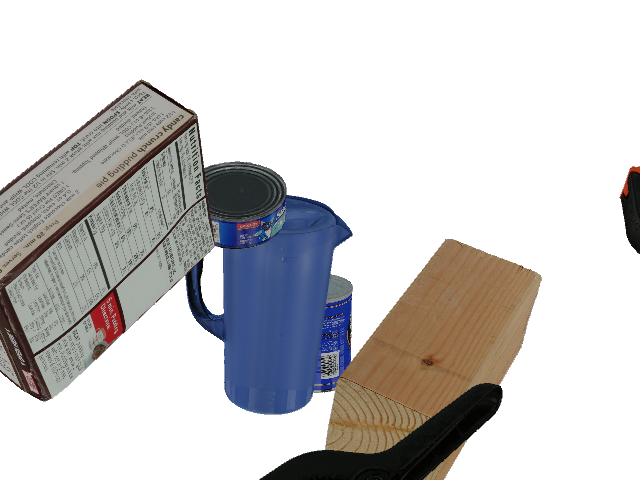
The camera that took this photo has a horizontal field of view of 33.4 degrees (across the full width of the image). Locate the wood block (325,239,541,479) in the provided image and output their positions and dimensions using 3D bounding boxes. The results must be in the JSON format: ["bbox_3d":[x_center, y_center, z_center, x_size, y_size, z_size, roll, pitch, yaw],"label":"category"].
[{"bbox_3d":[0.094,0.097,0.852,0.091,0.090,0.205,22,39,19],"label":"wood block"}]

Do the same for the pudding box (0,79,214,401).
[{"bbox_3d":[-0.096,0.001,0.447,0.039,0.113,0.090,30,-32,22],"label":"pudding box"}]

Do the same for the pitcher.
[{"bbox_3d":[-0.065,0.074,1.244,0.149,0.243,0.144,21,26,37],"label":"pitcher"}]

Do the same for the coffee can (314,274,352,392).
[{"bbox_3d":[-0.006,0.129,1.504,0.103,0.140,0.103,0,19,0],"label":"coffee can"}]

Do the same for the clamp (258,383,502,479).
[{"bbox_3d":[0.038,0.152,0.650,0.210,0.036,0.164,-7,30,2],"label":"clamp"}]

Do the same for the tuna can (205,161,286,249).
[{"bbox_3d":[-0.072,-0.030,0.916,0.086,0.034,0.086,1,38,-1],"label":"tuna can"}]

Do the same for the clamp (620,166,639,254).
[{"bbox_3d":[0.267,0.010,0.700,0.120,0.039,0.171,-4,45,-23],"label":"clamp"}]
